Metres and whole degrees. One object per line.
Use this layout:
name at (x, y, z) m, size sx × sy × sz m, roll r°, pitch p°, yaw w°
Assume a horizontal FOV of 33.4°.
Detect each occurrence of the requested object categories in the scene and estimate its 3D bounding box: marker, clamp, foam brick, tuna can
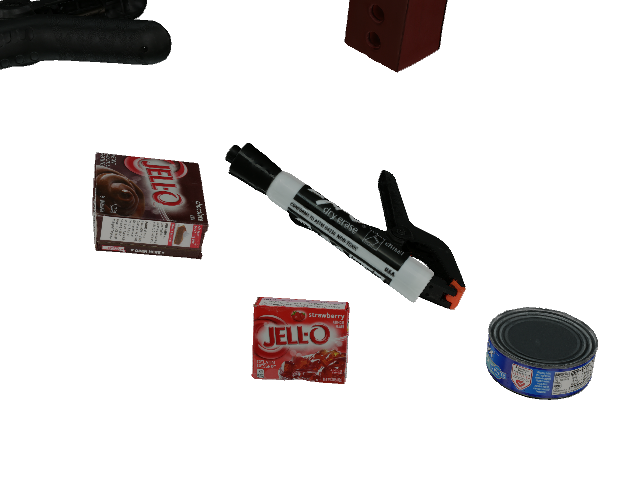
marker at (0.003, -0.011, 0.539) m, size 0.121 × 0.020 × 0.020 m, roll 35°, pitch 4°, yaw 7°
clamp at (0.074, 0.003, 1.200) m, size 0.164 × 0.036 × 0.210 m, roll -16°, pitch 51°, yaw -35°
clamp at (-0.175, -0.129, 0.643) m, size 0.171 × 0.039 × 0.120 m, roll -3°, pitch 22°, yaw -6°
foam brick at (0.055, -0.169, 0.753) m, size 0.053 × 0.078 × 0.051 m, roll 34°, pitch 50°, yaw 26°
tuna can at (0.175, 0.090, 0.852) m, size 0.086 × 0.034 × 0.086 m, roll 1°, pitch 28°, yaw -1°

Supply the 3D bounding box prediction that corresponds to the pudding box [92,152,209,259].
pudding box at (-0.143, -0.030, 0.889) m, size 0.090 × 0.039 × 0.113 m, roll 4°, pitch 32°, yaw -14°

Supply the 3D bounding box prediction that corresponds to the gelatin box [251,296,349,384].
gelatin box at (-0.019, 0.093, 0.995) m, size 0.089 × 0.073 × 0.030 m, roll 3°, pitch 14°, yaw 4°
